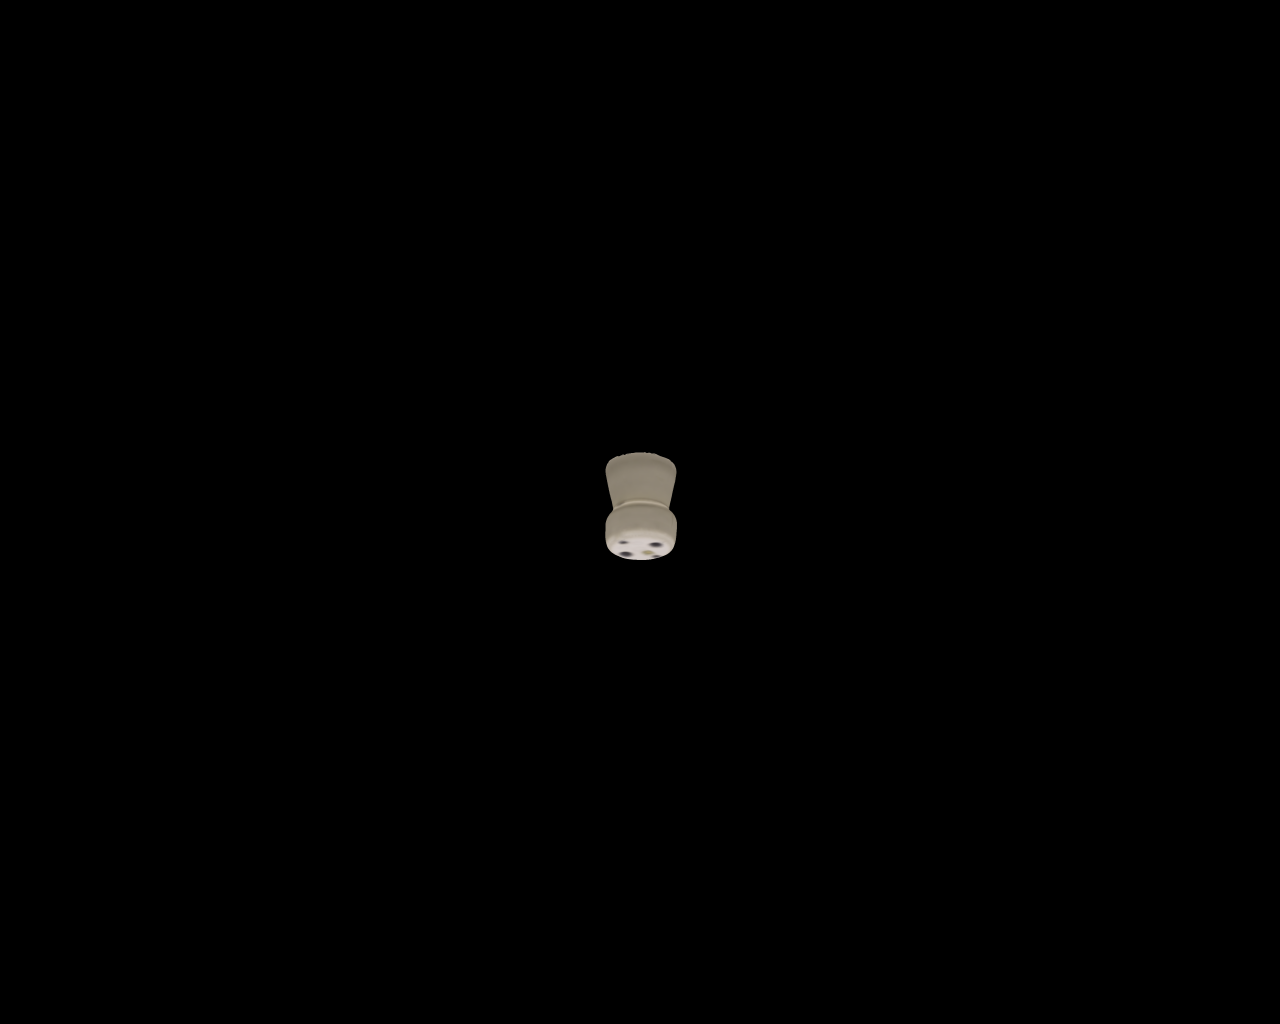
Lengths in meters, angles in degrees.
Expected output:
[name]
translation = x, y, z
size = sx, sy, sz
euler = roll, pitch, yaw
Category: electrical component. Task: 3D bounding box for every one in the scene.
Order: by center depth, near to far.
[electrical component]
translation = 0.001, -0.003, 0.650
size = 0.045, 0.055, 0.044
euler = 0, -25, 0
